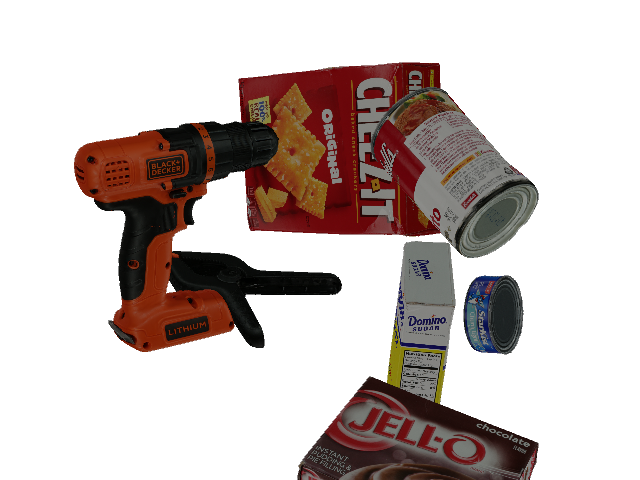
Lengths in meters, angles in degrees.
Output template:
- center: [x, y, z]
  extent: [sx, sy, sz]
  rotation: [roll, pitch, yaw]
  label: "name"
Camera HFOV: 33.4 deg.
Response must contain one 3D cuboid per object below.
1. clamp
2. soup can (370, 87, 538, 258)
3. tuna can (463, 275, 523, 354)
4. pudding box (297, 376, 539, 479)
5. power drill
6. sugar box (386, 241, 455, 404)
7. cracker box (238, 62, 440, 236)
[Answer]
- center: [-0.102, 0.057, 1.220]
  extent: [0.210, 0.036, 0.164]
  rotation: [15, 28, 23]
  label: "clamp"
- center: [0.090, -0.046, 0.720]
  extent: [0.068, 0.069, 0.102]
  rotation: [0, 42, -45]
  label: "soup can"
- center: [0.189, 0.081, 1.164]
  extent: [0.034, 0.086, 0.086]
  rotation: [0, 0, 34]
  label: "tuna can"
- center: [0.056, 0.132, 0.609]
  extent: [0.114, 0.039, 0.089]
  rotation: [21, 36, 20]
  label: "pudding box"
- center: [-0.117, -0.008, 0.923]
  extent: [0.184, 0.188, 0.057]
  rotation: [-12, 21, -29]
  label: "power drill"
- center: [0.082, 0.097, 0.906]
  extent: [0.048, 0.176, 0.093]
  rotation: [2, 32, 2]
  label: "sugar box"
- center: [0.016, -0.089, 1.068]
  extent: [0.214, 0.164, 0.071]
  rotation: [3, 8, 42]
  label: "cracker box"
